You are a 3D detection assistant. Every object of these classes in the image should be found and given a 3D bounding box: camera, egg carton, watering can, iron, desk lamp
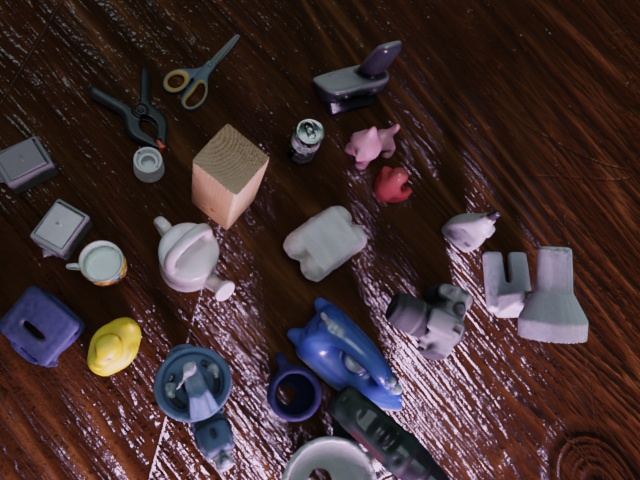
[{"bbox_3d":[0.204,0.138,1.083,0.137,0.100,0.143,27,71,-6],"label":"camera"},{"bbox_3d":[0.010,0.004,1.084,0.150,0.069,0.107,-37,87,-20],"label":"egg carton"},{"bbox_3d":[-0.212,0.027,0.956,0.173,0.193,0.101,27,71,-6],"label":"watering can"},{"bbox_3d":[0.071,0.214,1.008,0.258,0.141,0.119,42,70,-1],"label":"iron"},{"bbox_3d":[0.404,0.101,1.083,0.118,0.213,0.203,1,76,-14],"label":"desk lamp"}]

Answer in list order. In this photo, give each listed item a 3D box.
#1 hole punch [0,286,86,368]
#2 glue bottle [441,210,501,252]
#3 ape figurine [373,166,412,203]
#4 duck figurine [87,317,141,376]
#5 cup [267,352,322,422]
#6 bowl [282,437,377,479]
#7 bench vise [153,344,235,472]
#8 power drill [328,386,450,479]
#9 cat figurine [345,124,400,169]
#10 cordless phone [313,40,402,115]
[{"bbox_3d":[-0.448,0.142,0.922,0.109,0.091,0.101,41,70,-1],"label":"hole punch"},{"bbox_3d":[0.303,-0.027,1.111,0.078,0.173,0.037,42,70,-1],"label":"glue bottle"},{"bbox_3d":[0.148,-0.116,1.137,0.076,0.092,0.078,-24,83,-18],"label":"ape figurine"},{"bbox_3d":[-0.341,0.173,0.943,0.077,0.086,0.105,36,71,-3],"label":"duck figurine"},{"bbox_3d":[-0.057,0.253,0.990,0.092,0.095,0.118,-21,82,-18],"label":"cup"},{"bbox_3d":[0.009,0.419,0.976,0.168,0.074,0.167,4,75,-13],"label":"bowl"},{"bbox_3d":[-0.174,0.252,0.895,0.122,0.219,0.207,-40,88,-19],"label":"bench vise"},{"bbox_3d":[0.101,0.335,0.949,0.229,0.208,0.076,43,70,-1],"label":"power drill"},{"bbox_3d":[0.104,-0.193,1.132,0.128,0.117,0.067,-29,84,-19],"label":"cat figurine"},{"bbox_3d":[0.075,-0.334,1.125,0.148,0.185,0.094,-23,82,-18],"label":"cordless phone"}]
